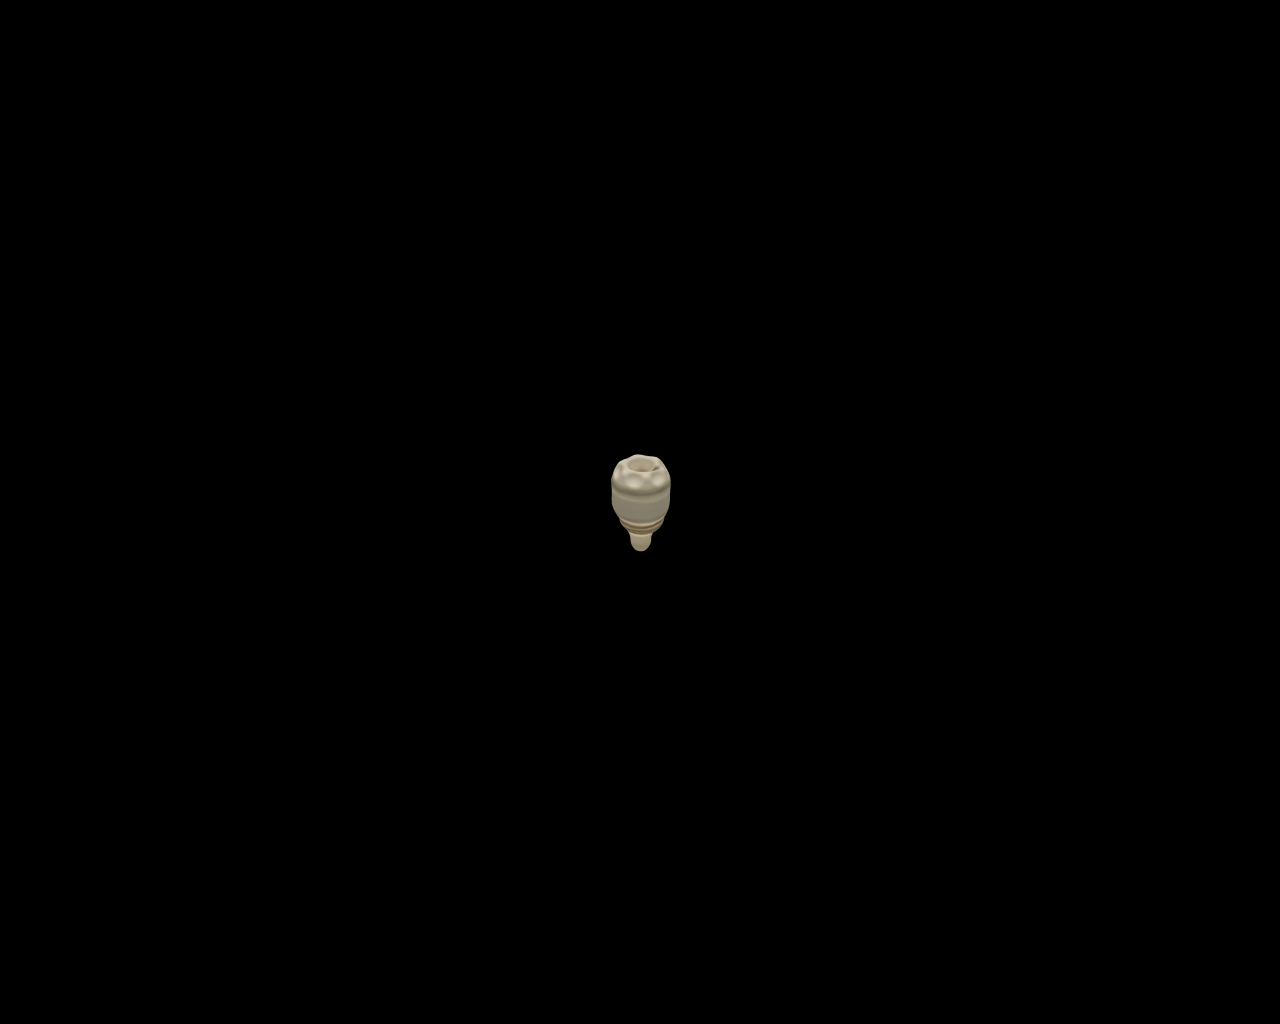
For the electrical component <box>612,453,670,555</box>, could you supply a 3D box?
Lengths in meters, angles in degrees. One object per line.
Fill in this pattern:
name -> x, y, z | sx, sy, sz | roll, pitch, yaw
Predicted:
electrical component -> 0.001, -0.003, 0.650 | 0.035, 0.061, 0.035 | 0, 31, 0
